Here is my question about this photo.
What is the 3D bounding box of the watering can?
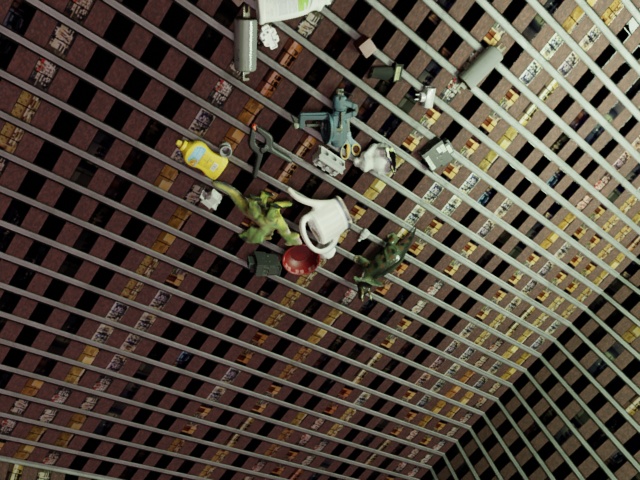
[{"bbox_3d":[0.006,-0.104,2.070,0.226,0.105,0.341,-32,121,-17],"label":"watering can"}]

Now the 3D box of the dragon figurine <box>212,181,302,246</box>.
[{"bbox_3d":[-0.254,-0.078,2.038,0.409,0.125,0.238,19,119,-8],"label":"dragon figurine"}]

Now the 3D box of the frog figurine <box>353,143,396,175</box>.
[{"bbox_3d":[0.220,-0.319,2.061,0.159,0.125,0.135,-5,139,28],"label":"frog figurine"}]
